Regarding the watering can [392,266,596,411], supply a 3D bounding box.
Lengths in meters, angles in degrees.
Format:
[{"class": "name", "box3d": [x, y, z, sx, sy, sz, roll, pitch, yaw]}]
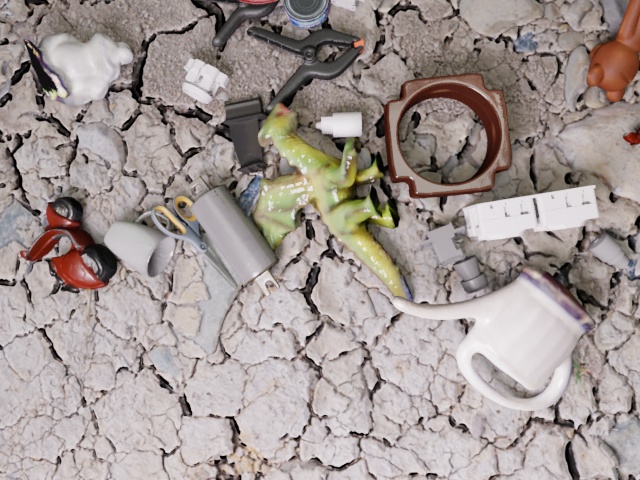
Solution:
[{"class": "watering can", "box3d": [0.301, 0.137, 0.842, 0.345, 0.105, 0.224, 40, 91, -14]}]

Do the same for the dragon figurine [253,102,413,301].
[{"class": "dragon figurine", "box3d": [0.003, -0.045, 0.901, 0.242, 0.123, 0.407, -12, 99, 20]}]

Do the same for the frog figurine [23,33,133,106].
[{"class": "frog figurine", "box3d": [-0.428, -0.321, 0.938, 0.138, 0.120, 0.162, 45, 55, 12]}]
